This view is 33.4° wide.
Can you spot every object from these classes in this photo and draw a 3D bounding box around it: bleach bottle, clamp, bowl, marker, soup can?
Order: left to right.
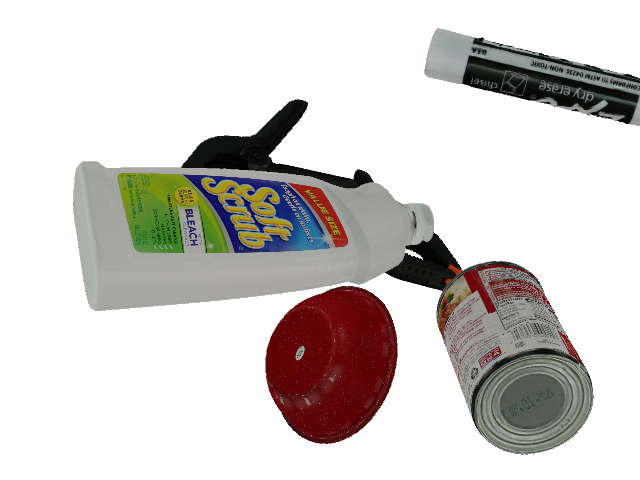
[{"bbox_3d":[-0.059,-0.077,0.989,0.171,0.120,0.039,-7,-39,-23],"label":"clamp"},{"bbox_3d":[-0.041,-0.011,0.755,0.250,0.102,0.068,-5,-31,-19],"label":"bleach bottle"},{"bbox_3d":[-0.003,0.116,1.051,0.162,0.162,0.055,0,-18,45],"label":"bowl"},{"bbox_3d":[0.068,-0.002,1.252,0.210,0.036,0.164,38,43,26],"label":"clamp"},{"bbox_3d":[0.109,0.064,0.609,0.068,0.068,0.102,0,26,-5],"label":"soup can"},{"bbox_3d":[0.100,-0.057,0.400,0.121,0.020,0.020,15,2,9],"label":"marker"}]
